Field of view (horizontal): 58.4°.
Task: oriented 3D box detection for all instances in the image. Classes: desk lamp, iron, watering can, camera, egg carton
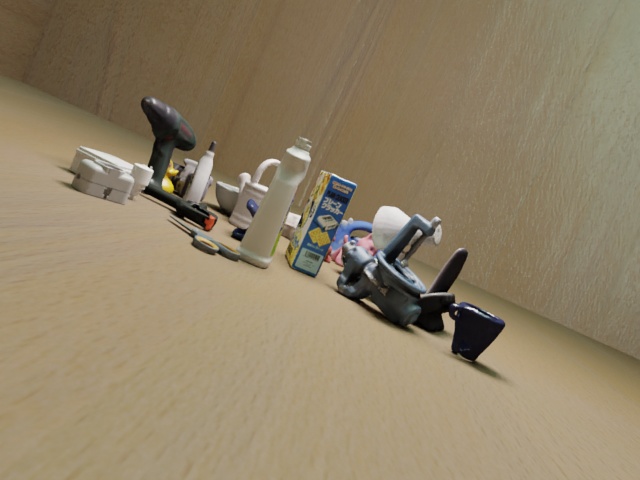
[{"bbox_3d":[0.216,0.034,1.505,0.202,0.213,0.118,27,6,31],"label":"desk lamp"},{"bbox_3d":[0.112,0.001,1.750,0.259,0.141,0.118,20,7,-40],"label":"iron"},{"bbox_3d":[-0.157,-0.119,1.467,0.172,0.194,0.101,26,6,18],"label":"watering can"},{"bbox_3d":[-0.373,-0.176,1.571,0.137,0.101,0.143,24,5,-1],"label":"camera"},{"bbox_3d":[-0.063,-0.033,1.701,0.107,0.069,0.151,27,6,25],"label":"egg carton"}]

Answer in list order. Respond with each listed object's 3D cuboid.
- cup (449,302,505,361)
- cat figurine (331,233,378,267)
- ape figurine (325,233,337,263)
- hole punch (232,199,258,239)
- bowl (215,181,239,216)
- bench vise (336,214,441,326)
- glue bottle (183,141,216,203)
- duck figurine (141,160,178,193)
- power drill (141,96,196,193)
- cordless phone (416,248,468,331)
[{"bbox_3d":[0.274,0.171,1.064,0.118,0.095,0.091,22,6,-25],"label":"cup"},{"bbox_3d":[0.109,0.027,1.610,0.128,0.118,0.067,21,6,-27],"label":"cat figurine"},{"bbox_3d":[0.014,0.006,1.545,0.076,0.092,0.078,25,6,12],"label":"ape figurine"},{"bbox_3d":[-0.135,-0.035,1.294,0.101,0.091,0.108,23,6,-8],"label":"hole punch"},{"bbox_3d":[-0.225,-0.099,1.607,0.167,0.075,0.167,24,5,-2],"label":"bowl"},{"bbox_3d":[0.134,0.033,1.126,0.207,0.220,0.122,26,6,17],"label":"bench vise"},{"bbox_3d":[-0.300,-0.170,1.451,0.037,0.173,0.078,22,6,-24],"label":"glue bottle"},{"bbox_3d":[-0.411,-0.173,1.456,0.105,0.086,0.077,23,6,-13],"label":"duck figurine"},{"bbox_3d":[-0.376,-0.212,1.336,0.075,0.208,0.230,25,6,13],"label":"power drill"},{"bbox_3d":[0.253,0.095,1.228,0.094,0.185,0.148,26,6,22],"label":"cordless phone"}]
